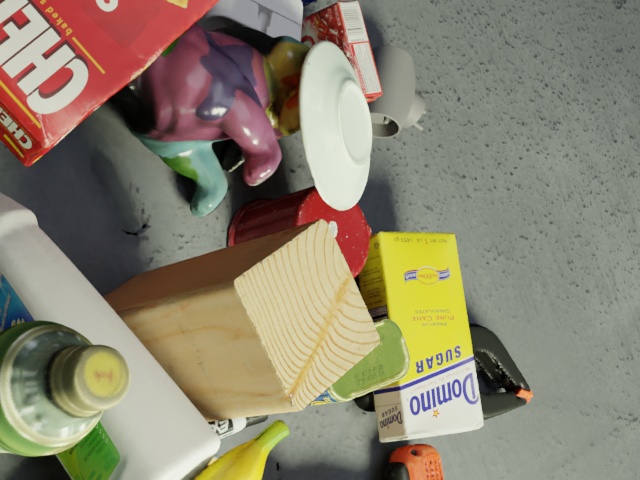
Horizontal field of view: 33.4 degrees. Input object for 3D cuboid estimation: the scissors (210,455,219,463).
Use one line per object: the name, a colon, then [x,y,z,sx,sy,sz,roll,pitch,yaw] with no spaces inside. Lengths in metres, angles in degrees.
scissors: [-0.124,0.214,0.754,0.201,0.016,0.096,-9,88,-45]

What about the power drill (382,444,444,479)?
power drill: [0.044,0.266,0.874,0.187,0.057,0.184,5,72,-46]

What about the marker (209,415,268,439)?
marker: [-0.085,0.145,0.809,0.120,0.020,0.020,-15,90,-44]

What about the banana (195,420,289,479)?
banana: [-0.082,0.197,0.675,0.069,0.198,0.037,-2,43,-52]

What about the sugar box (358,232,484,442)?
sugar box: [0.086,0.082,0.929,0.093,0.048,0.176,0,75,-36]

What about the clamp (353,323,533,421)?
clamp: [0.122,0.102,1.003,0.209,0.036,0.164,23,65,-33]

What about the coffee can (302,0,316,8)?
coffee can: [0.011,-0.272,0.926,0.102,0.141,0.103,13,70,-41]

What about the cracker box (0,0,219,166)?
cracker box: [-0.158,-0.179,0.679,0.164,0.072,0.213,49,66,-12]

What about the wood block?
wood block: [-0.074,0.063,0.710,0.090,0.207,0.090,-35,103,-43]

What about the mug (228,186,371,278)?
mug: [-0.006,0.001,0.878,0.117,0.082,0.093,-4,82,-44]

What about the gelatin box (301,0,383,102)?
gelatin box: [0.011,-0.157,0.943,0.030,0.073,0.089,-15,90,-43]

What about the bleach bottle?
bleach bottle: [-0.171,0.062,0.674,0.251,0.103,0.067,49,43,14]

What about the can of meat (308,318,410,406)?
can of meat: [0.010,0.100,0.866,0.101,0.084,0.057,-15,89,-45]
